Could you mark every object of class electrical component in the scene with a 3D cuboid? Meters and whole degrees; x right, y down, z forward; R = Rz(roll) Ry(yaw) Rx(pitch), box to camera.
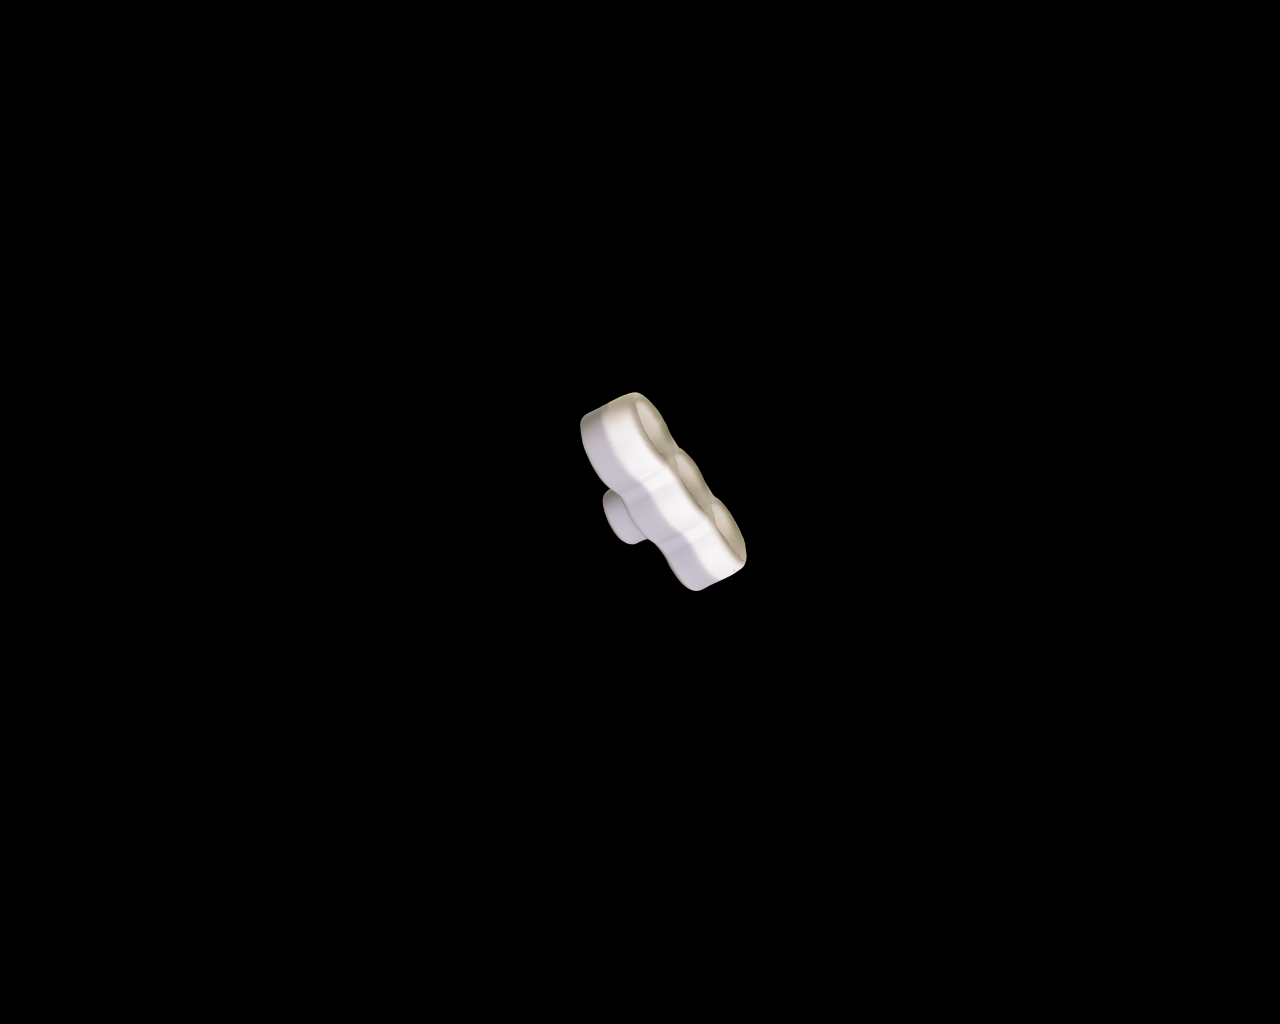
[{"bbox_3d":[0.001,-0.003,0.650,0.073,0.138,0.052,-27,32,18],"label":"electrical component"}]
